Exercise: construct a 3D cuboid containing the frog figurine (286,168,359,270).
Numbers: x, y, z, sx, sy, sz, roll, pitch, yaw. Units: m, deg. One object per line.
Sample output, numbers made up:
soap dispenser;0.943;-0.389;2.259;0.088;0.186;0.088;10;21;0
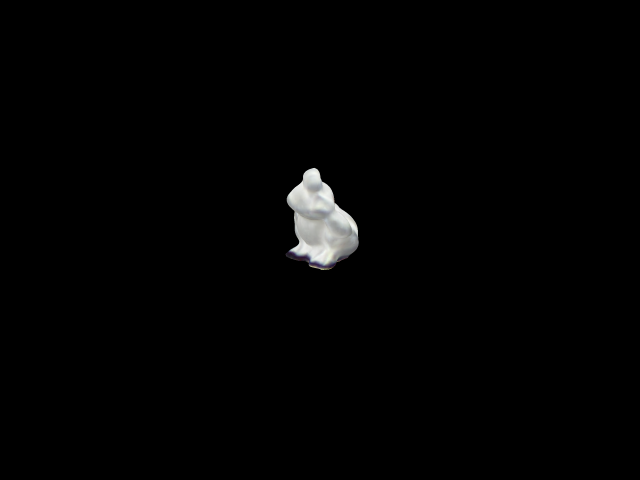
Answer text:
frog figurine;0.003;-0.043;0.850;0.123;0.157;0.139;-5;17;-18
